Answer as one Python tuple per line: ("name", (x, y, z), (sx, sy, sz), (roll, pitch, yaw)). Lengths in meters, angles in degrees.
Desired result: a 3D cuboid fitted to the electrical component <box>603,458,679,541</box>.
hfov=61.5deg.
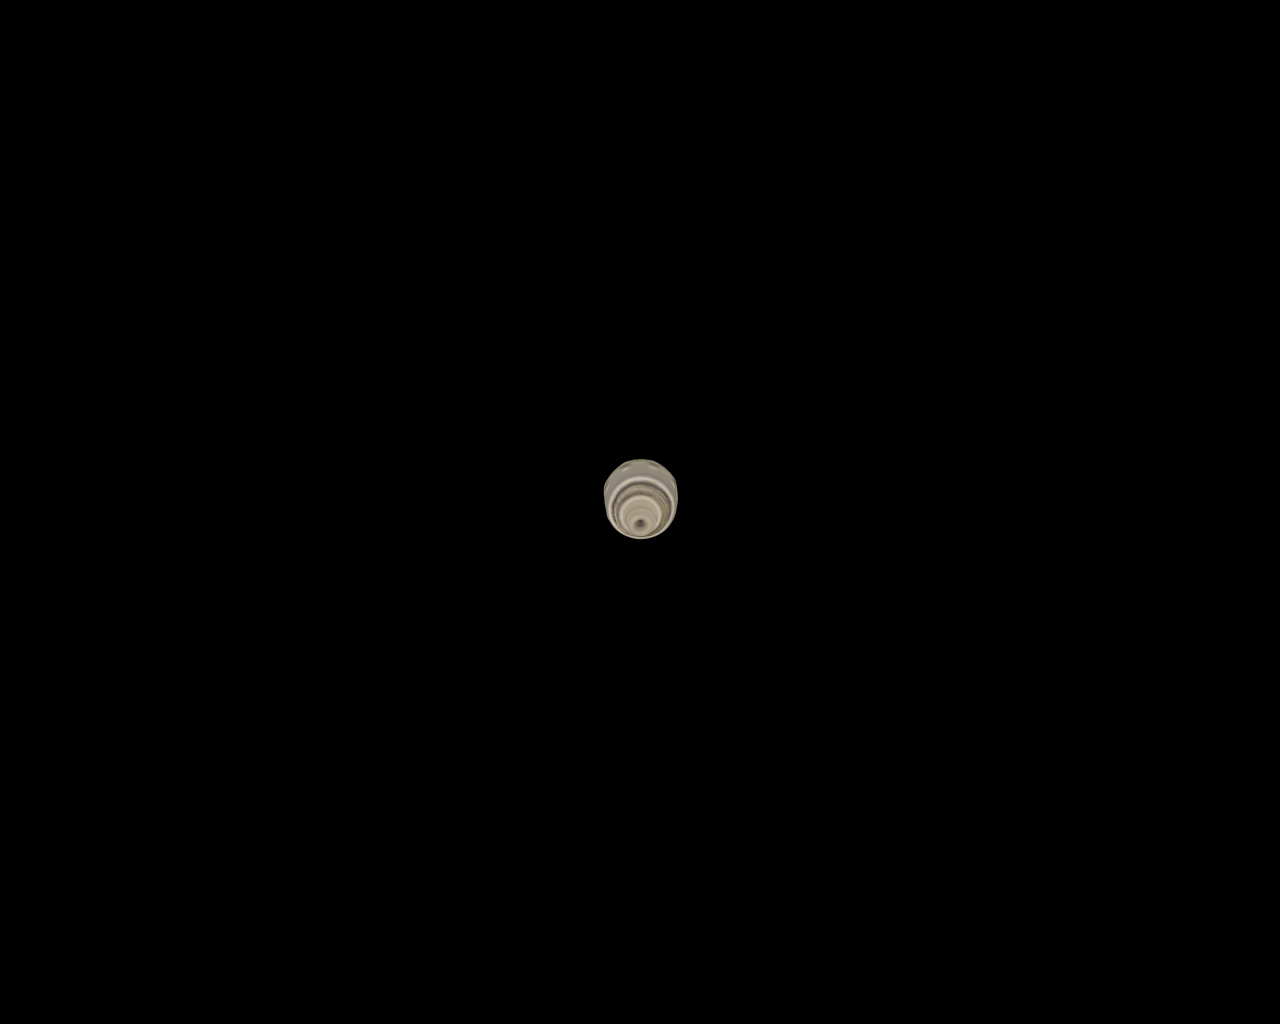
("electrical component", (0.001, -0.003, 0.650), (0.048, 0.048, 0.062), (0, 20, 0))
